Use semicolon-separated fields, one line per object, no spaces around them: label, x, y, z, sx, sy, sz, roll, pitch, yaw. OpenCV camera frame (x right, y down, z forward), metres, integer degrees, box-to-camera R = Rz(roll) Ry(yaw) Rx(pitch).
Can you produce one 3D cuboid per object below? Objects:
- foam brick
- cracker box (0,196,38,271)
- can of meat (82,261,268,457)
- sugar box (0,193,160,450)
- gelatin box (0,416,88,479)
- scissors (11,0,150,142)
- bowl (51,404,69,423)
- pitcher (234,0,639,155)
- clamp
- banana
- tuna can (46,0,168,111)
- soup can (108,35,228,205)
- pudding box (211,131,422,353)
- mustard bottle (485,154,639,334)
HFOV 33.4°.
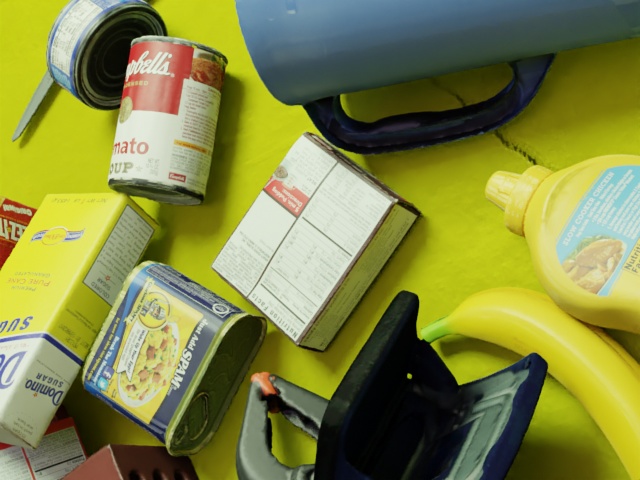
foam brick;-0.118;0.165;0.680;0.051;0.078;0.053;-37;64;19
cracker box;-0.333;0.023;0.781;0.214;0.164;0.072;-22;67;23
can of meat;-0.097;0.075;0.693;0.084;0.057;0.102;29;93;23
sugar box;-0.188;0.049;0.720;0.094;0.048;0.176;0;52;40
gelatin box;-0.184;0.171;0.703;0.089;0.073;0.030;63;151;20
scissors;-0.172;-0.160;0.818;0.096;0.016;0.202;18;88;31
bowl;-0.250;0.163;0.738;0.055;0.161;0.162;121;134;-57
pitcher;0.083;-0.147;0.610;0.243;0.149;0.145;-5;69;19
clamp;0.011;0.148;0.625;0.120;0.039;0.171;-12;56;-14
banana;0.143;0.082;0.580;0.198;0.037;0.070;41;121;32
tuna can;-0.150;-0.136;0.760;0.034;0.086;0.086;36;97;28
soup can;-0.104;-0.080;0.732;0.069;0.068;0.102;4;82;30
pudding box;-0.005;0.001;0.676;0.090;0.039;0.113;39;101;30
mustard bottle;0.171;0.006;0.563;0.192;0.058;0.096;28;75;31
